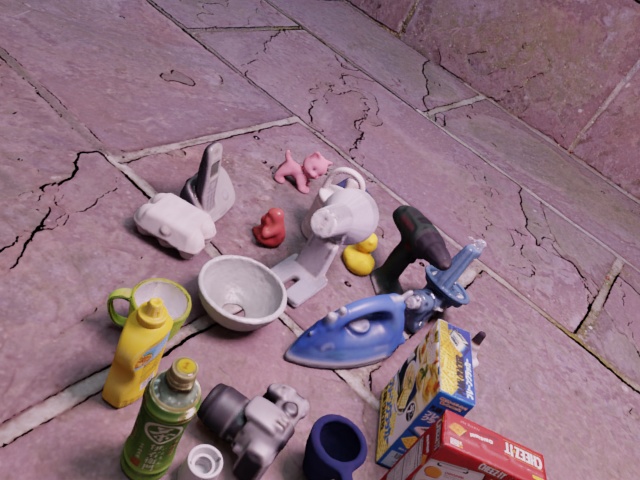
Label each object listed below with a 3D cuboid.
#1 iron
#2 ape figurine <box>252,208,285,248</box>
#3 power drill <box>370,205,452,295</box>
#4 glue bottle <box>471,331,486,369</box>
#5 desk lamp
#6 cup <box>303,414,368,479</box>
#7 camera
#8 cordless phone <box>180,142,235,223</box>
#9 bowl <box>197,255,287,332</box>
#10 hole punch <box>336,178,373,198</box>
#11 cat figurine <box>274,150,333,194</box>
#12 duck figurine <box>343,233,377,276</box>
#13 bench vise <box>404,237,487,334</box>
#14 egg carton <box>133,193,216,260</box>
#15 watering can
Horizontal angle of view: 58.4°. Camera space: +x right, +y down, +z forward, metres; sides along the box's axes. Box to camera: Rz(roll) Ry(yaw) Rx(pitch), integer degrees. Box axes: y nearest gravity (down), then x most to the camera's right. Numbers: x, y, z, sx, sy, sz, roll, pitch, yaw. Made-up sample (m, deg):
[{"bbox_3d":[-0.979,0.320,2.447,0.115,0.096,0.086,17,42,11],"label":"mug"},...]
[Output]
[{"bbox_3d":[0.064,0.157,1.075,0.259,0.141,0.118,-6,47,-39],"label":"iron"},{"bbox_3d":[-0.105,-0.033,1.240,0.076,0.092,0.078,30,35,2],"label":"ape figurine"},{"bbox_3d":[0.194,0.041,1.252,0.076,0.208,0.229,10,39,-24],"label":"power drill"},{"bbox_3d":[0.266,0.233,1.092,0.037,0.173,0.078,-12,51,-43],"label":"glue bottle"},{"bbox_3d":[0.011,0.004,1.168,0.117,0.213,0.204,38,36,14],"label":"desk lamp"},{"bbox_3d":[0.016,0.337,0.858,0.092,0.095,0.117,10,39,-24],"label":"cup"},{"bbox_3d":[-0.102,0.263,0.864,0.136,0.100,0.143,34,35,8],"label":"camera"},{"bbox_3d":[-0.220,-0.133,1.206,0.094,0.185,0.148,30,35,2],"label":"cordless phone"},{"bbox_3d":[-0.149,0.109,1.047,0.168,0.074,0.167,19,36,-14],"label":"bowl"},{"bbox_3d":[0.066,-0.092,1.433,0.101,0.091,0.108,-17,55,-46],"label":"hole punch"},{"bbox_3d":[-0.038,-0.188,1.458,0.128,0.117,0.067,21,36,-10],"label":"cat figurine"},{"bbox_3d":[0.101,0.023,1.317,0.078,0.086,0.104,18,36,-14],"label":"duck figurine"},{"bbox_3d":[0.270,0.100,1.220,0.121,0.219,0.208,35,36,10],"label":"bench vise"},{"bbox_3d":[-0.285,-0.029,1.131,0.150,0.069,0.107,29,35,1],"label":"egg carton"},{"bbox_3d":[0.038,-0.088,1.318,0.101,0.194,0.173,21,36,-11],"label":"watering can"}]
